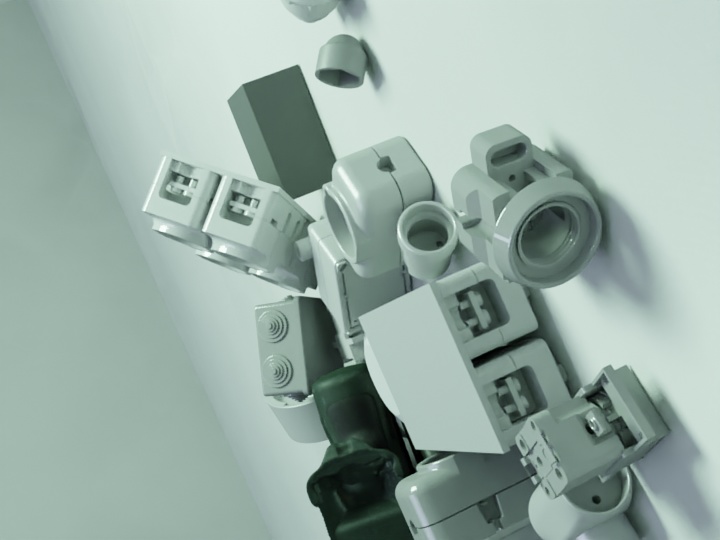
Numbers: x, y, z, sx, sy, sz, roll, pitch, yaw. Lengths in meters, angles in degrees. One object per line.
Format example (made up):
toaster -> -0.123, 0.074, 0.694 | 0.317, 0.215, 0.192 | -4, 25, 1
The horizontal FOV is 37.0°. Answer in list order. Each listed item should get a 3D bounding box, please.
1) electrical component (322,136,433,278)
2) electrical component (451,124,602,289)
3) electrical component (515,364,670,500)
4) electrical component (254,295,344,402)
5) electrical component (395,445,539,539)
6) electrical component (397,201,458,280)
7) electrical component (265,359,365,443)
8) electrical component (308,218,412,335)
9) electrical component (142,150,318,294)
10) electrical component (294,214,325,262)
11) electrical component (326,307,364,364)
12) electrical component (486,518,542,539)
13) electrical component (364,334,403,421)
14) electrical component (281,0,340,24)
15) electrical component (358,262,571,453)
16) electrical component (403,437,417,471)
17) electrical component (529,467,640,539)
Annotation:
electrical component -> 0.012, -0.041, 0.757 | 0.053, 0.059, 0.095 | 58, 163, 30
electrical component -> 0.083, -0.026, 0.536 | 0.057, 0.058, 0.078 | -130, 23, -55
electrical component -> 0.119, 0.088, 0.565 | 0.042, 0.064, 0.081 | 60, 163, 22
electrical component -> -0.055, 0.072, 0.995 | 0.100, 0.048, 0.099 | 10, -108, -68
electrical component -> 0.076, 0.152, 0.742 | 0.059, 0.095, 0.054 | 66, 165, 5
electrical component -> 0.045, -0.018, 0.716 | 0.040, 0.040, 0.046 | 61, 170, 22
electrical component -> -0.035, 0.131, 1.085 | 0.060, 0.108, 0.108 | 66, 166, -21
electrical component -> 0.000, 0.000, 0.851 | 0.061, 0.062, 0.096 | 53, 160, 42
electrical component -> -0.100, -0.034, 0.926 | 0.105, 0.060, 0.186 | 18, 173, 16
electrical component -> -0.024, -0.026, 0.894 | 0.048, 0.062, 0.048 | 58, 163, 30
electrical component -> -0.001, 0.047, 0.966 | 0.081, 0.042, 0.063 | 152, 99, -74
electrical component -> 0.119, 0.219, 0.788 | 0.076, 0.047, 0.065 | 59, 163, 28
electrical component -> 0.040, 0.076, 0.846 | 0.080, 0.051, 0.080 | 58, 163, 30
electrical component -> -0.034, -0.189, 0.731 | 0.062, 0.048, 0.048 | 101, 144, -76
electrical component -> 0.067, 0.058, 0.708 | 0.105, 0.060, 0.186 | 66, 165, 3
electrical component -> 0.006, 0.187, 1.055 | 0.138, 0.074, 0.052 | -151, 47, -73
electrical component -> 0.137, 0.148, 0.630 | 0.079, 0.043, 0.077 | 61, 164, 23
